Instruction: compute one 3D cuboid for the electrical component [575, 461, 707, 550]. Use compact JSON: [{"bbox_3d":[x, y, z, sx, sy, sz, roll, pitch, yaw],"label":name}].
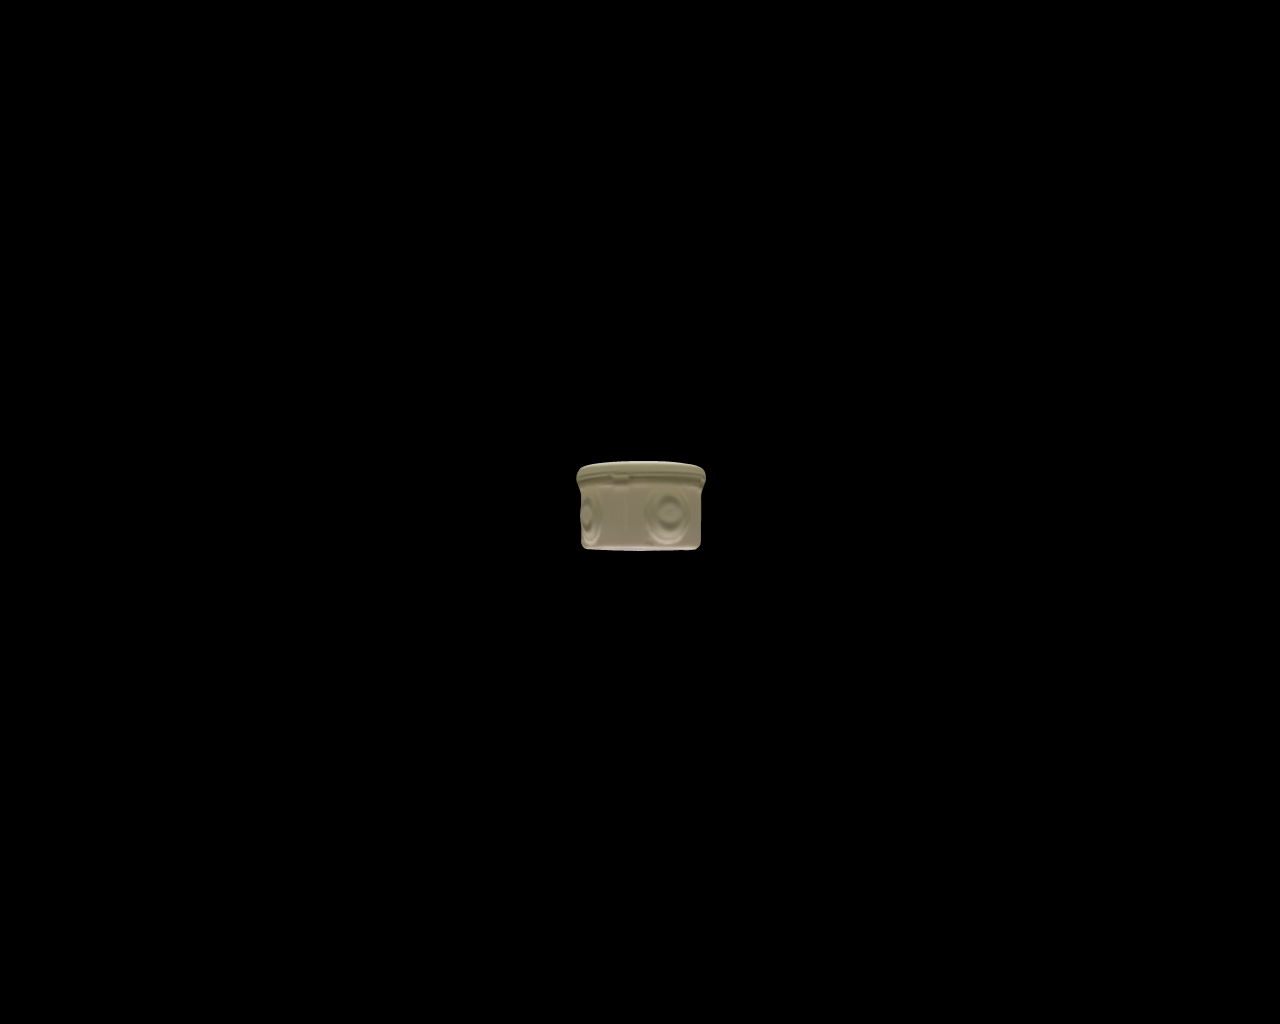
[{"bbox_3d":[0.001,-0.003,0.650,0.080,0.051,0.080,0,-3,0],"label":"electrical component"}]
